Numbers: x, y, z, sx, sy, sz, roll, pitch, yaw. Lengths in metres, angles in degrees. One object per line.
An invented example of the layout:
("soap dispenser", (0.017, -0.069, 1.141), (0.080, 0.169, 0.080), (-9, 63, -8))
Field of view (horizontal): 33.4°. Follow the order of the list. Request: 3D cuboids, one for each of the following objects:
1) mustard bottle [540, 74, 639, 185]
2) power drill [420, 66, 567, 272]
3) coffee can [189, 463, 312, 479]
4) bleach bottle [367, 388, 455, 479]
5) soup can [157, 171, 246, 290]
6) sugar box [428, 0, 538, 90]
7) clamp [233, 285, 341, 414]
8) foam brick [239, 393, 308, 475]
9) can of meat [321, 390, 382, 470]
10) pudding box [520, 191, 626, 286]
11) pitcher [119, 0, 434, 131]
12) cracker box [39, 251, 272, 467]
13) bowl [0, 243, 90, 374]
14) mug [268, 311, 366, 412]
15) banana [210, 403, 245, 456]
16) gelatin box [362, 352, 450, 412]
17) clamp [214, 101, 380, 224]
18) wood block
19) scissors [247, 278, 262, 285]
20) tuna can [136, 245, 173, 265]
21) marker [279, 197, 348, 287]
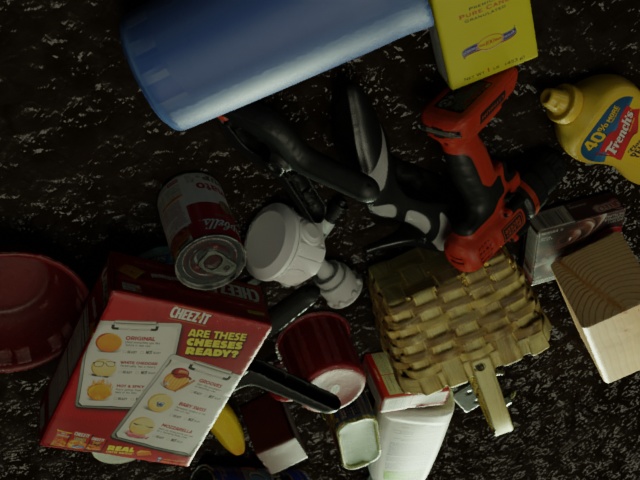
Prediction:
("mustard bottle", (0.304, -0.123, 1.119), (0.191, 0.058, 0.096), (16, 121, -32))
("power drill", (0.179, -0.084, 1.077), (0.184, 0.057, 0.187), (-44, 131, -26))
("coffee can", (-0.088, 0.339, 1.349), (0.140, 0.103, 0.103), (11, 125, -29))
("bleach bottle", (0.100, 0.277, 1.397), (0.102, 0.068, 0.251), (4, 134, -9))
("soup can", (-0.115, -0.010, 1.024), (0.068, 0.102, 0.068), (-11, 133, -12))
("sugar box", (0.139, -0.229, 0.968), (0.093, 0.048, 0.176), (-23, 136, -1))
("clamp", (-0.084, 0.116, 1.136), (0.210, 0.036, 0.164), (1, 121, 5))
("foam brick", (-0.055, 0.231, 1.283), (0.051, 0.078, 0.053), (-26, 135, 0))
("can of meat", (0.036, 0.217, 1.302), (0.057, 0.084, 0.102), (-17, 135, -7))
("pudding box", (0.292, -0.002, 1.237), (0.113, 0.039, 0.090), (-13, 135, -9))
("pitcher", (-0.035, -0.185, 0.893), (0.243, 0.145, 0.149), (-25, 122, 6))
("cracker box", (-0.168, 0.124, 1.064), (0.164, 0.072, 0.214), (15, 123, -26))
("bowl", (-0.307, 0.056, 1.041), (0.162, 0.055, 0.162), (-11, 133, -12))
("mug", (-0.008, 0.147, 1.223), (0.117, 0.081, 0.093), (-23, 135, -1))
("banana", (-0.147, 0.199, 1.235), (0.197, 0.037, 0.069), (27, 87, -46))
("gelatin box", (0.103, 0.168, 1.292), (0.089, 0.073, 0.030), (-5, 132, -19))
("clamp", (-0.024, -0.078, 0.996), (0.171, 0.039, 0.120), (41, 148, -25))
("wood block", (0.347, 0.086, 1.265), (0.090, 0.091, 0.206), (-27, 149, 9))
("scissors", (-0.139, 0.078, 1.155), (0.096, 0.016, 0.202), (26, 117, -37))
("tuna can", (-0.160, 0.046, 1.106), (0.086, 0.034, 0.086), (-11, 133, -12))
("marker", (-0.007, 0.001, 1.135), (0.020, 0.020, 0.121), (18, 122, -33))
